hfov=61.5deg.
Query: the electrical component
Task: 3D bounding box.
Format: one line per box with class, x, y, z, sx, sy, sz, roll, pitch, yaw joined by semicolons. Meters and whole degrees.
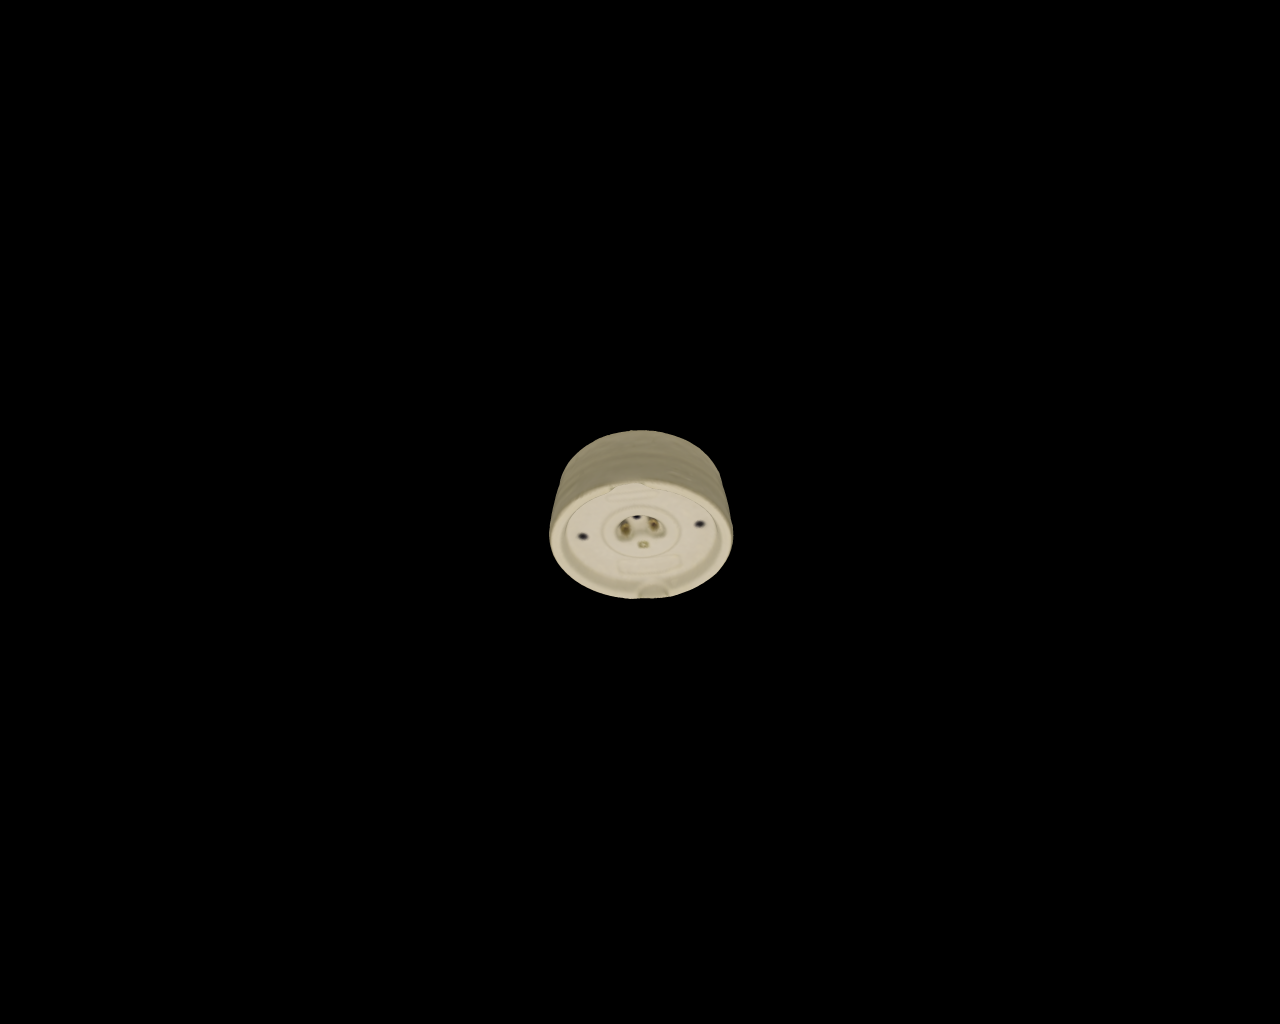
electrical component;0.001;-0.003;0.650;0.108;0.060;0.108;0;-43;0
